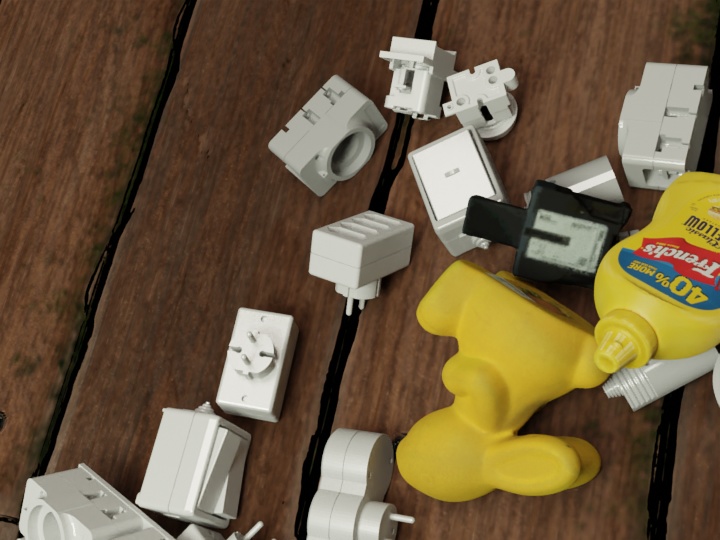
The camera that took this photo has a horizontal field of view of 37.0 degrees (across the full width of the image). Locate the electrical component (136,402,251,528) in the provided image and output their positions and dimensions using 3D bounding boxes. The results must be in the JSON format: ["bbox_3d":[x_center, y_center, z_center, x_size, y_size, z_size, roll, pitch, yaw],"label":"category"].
[{"bbox_3d":[-0.127,0.154,0.865,0.061,0.061,0.096,5,69,25],"label":"electrical component"}]

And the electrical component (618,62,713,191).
[{"bbox_3d":[0.236,-0.112,0.839,0.056,0.050,0.089,10,71,26],"label":"electrical component"}]

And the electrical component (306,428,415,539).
[{"bbox_3d":[0.005,0.189,0.799,0.074,0.052,0.138,5,69,24],"label":"electrical component"}]

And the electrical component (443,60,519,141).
[{"bbox_3d":[0.105,-0.140,0.905,0.066,0.055,0.048,-18,61,15],"label":"electrical component"}]

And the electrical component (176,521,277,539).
[{"bbox_3d":[-0.096,0.227,0.827,0.075,0.047,0.083,-45,58,-1],"label":"electrical component"}]

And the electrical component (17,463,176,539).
[{"bbox_3d":[-0.192,0.242,0.816,0.186,0.060,0.105,27,110,36],"label":"electrical component"}]

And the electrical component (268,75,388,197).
[{"bbox_3d":[-0.025,-0.116,0.952,0.089,0.050,0.056,-46,58,-2],"label":"electrical component"}]

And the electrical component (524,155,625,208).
[{"bbox_3d":[0.163,-0.055,0.849,0.081,0.043,0.043,-22,61,13],"label":"electrical component"}]

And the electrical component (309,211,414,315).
[{"bbox_3d":[0.000,0.000,0.880,0.047,0.083,0.075,19,113,29],"label":"electrical component"}]

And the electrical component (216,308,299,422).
[{"bbox_3d":[-0.085,0.072,0.872,0.047,0.075,0.083,9,70,9],"label":"electrical component"}]

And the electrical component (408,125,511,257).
[{"bbox_3d":[0.085,-0.061,0.874,0.062,0.061,0.096,-24,60,11],"label":"electrical component"}]

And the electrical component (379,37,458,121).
[{"bbox_3d":[0.051,-0.164,0.932,0.042,0.081,0.063,14,96,28],"label":"electrical component"}]

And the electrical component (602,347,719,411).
[{"bbox_3d":[0.212,0.068,0.772,0.081,0.043,0.043,-30,59,8],"label":"electrical component"}]

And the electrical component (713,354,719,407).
[{"bbox_3d":[0.284,0.081,0.732,0.080,0.051,0.080,-9,64,19],"label":"electrical component"}]
